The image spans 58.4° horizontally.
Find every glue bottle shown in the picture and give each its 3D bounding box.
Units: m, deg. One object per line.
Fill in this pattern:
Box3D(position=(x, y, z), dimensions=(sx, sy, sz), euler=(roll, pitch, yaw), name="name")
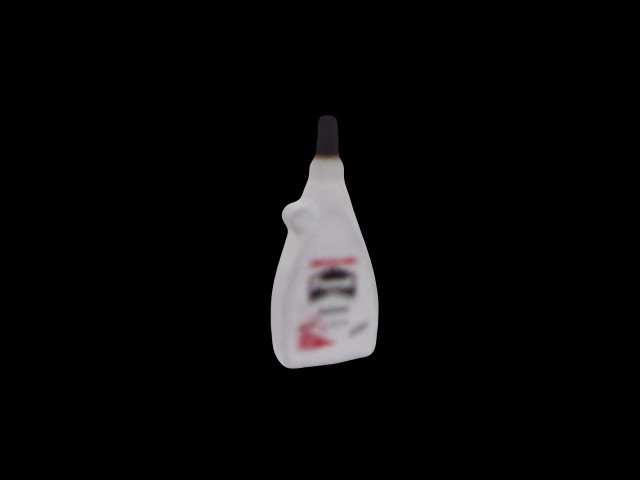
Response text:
Box3D(position=(0.004, 0.001, 0.400), dimensions=(0.078, 0.173, 0.037), euler=(-6, 15, -23), name="glue bottle")
